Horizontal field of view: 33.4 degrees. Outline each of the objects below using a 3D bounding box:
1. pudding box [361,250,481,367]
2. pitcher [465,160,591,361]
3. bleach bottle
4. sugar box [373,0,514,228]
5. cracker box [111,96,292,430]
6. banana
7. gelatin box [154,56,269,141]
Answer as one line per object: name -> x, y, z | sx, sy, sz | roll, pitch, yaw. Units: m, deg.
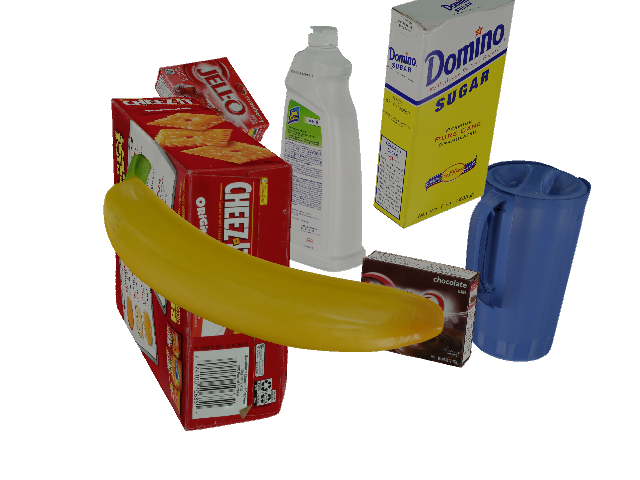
pudding box -> 0.093, 0.065, 1.032 | 0.114, 0.090, 0.039 | 10, 19, 20
pitcher -> 0.250, 0.030, 1.356 | 0.149, 0.243, 0.145 | 5, 24, 1
bleach bottle -> 0.004, -0.100, 1.139 | 0.103, 0.251, 0.067 | 18, 23, 38
sugar box -> 0.094, -0.103, 0.830 | 0.093, 0.176, 0.048 | -23, 46, -30
cracker box -> -0.085, 0.003, 0.712 | 0.072, 0.164, 0.214 | -4, 19, -21
banana -> -0.039, 0.012, 0.517 | 0.198, 0.069, 0.037 | 28, -31, 22
gelatin box -> -0.101, -0.126, 0.984 | 0.073, 0.089, 0.030 | -16, -27, -33
